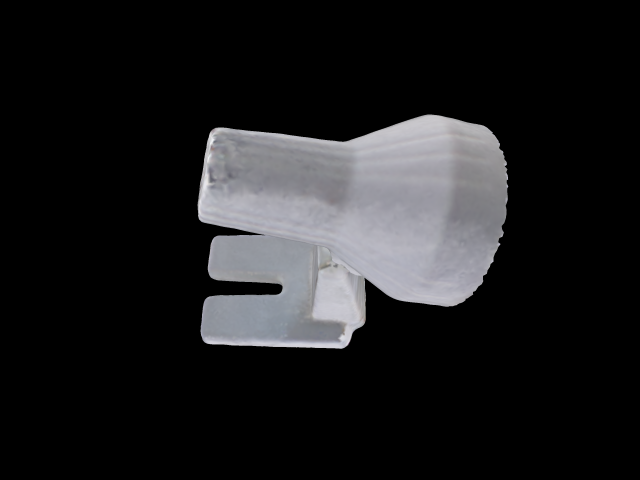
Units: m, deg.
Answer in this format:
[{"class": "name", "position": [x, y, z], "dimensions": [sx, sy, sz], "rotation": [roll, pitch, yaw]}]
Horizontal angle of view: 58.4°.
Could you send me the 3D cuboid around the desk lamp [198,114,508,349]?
[{"class": "desk lamp", "position": [0.004, 0.001, 0.400], "dimensions": [0.203, 0.213, 0.118], "rotation": [0, 61, 0]}]
